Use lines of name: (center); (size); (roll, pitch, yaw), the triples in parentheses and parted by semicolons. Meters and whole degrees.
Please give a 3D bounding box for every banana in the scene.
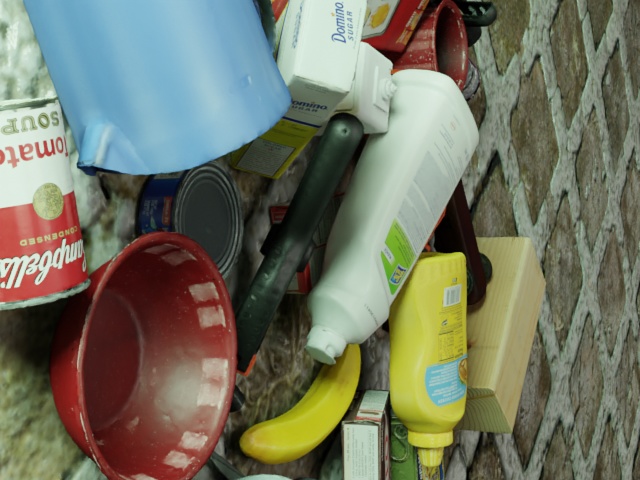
banana: (-0.010, 0.137, 0.886); (0.197, 0.037, 0.069); (-47, 121, -53)

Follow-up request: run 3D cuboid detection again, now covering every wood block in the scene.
wood block: (0.183, 0.102, 1.196); (0.090, 0.091, 0.206); (61, 39, -42)

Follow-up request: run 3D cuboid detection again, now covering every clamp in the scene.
clamp: (-0.020, 0.000, 0.795); (0.164, 0.036, 0.210); (-68, -176, -81)
clamp: (0.125, -0.247, 1.099); (0.120, 0.039, 0.171); (49, -2, 4)

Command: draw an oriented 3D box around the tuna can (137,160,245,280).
tuna can: (-0.088, -0.012, 0.735); (0.086, 0.034, 0.086); (0, 90, -63)

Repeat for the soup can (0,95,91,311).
soup can: (-0.162, -0.021, 0.558); (0.068, 0.069, 0.102); (-26, 112, -60)

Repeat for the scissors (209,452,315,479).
scissors: (-0.035, 0.201, 0.858); (0.096, 0.016, 0.201); (-64, 143, -43)

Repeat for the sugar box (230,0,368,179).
sugar box: (-0.016, -0.115, 0.748); (0.048, 0.176, 0.093); (15, 72, -16)

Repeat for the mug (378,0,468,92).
mug: (0.090, -0.168, 1.026); (0.093, 0.082, 0.117); (-31, 117, -59)

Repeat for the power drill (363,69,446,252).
power drill: (0.053, -0.049, 0.985); (0.184, 0.057, 0.187); (-52, 136, -46)

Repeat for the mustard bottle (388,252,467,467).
mustard bottle: (0.098, 0.109, 0.961); (0.096, 0.058, 0.191); (-8, 97, -57)

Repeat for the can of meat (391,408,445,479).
can of meat: (0.082, 0.210, 1.039); (0.083, 0.058, 0.102); (-17, 104, -63)

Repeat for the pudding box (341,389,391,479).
pudding box: (0.043, 0.200, 0.952); (0.090, 0.039, 0.113); (-52, 140, -77)

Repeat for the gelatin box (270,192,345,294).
gelatin box: (-0.006, 0.001, 0.899); (0.089, 0.030, 0.073); (-20, 106, -60)

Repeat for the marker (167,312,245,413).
marker: (-0.083, 0.084, 0.761); (0.121, 0.020, 0.020); (63, 38, -41)

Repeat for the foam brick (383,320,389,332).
foam brick: (0.100, 0.059, 1.077); (0.051, 0.053, 0.078); (29, 63, -59)

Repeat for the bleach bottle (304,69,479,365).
bleach bottle: (0.050, -0.015, 0.883); (0.250, 0.068, 0.102); (-62, 140, -23)

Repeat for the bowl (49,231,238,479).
bowl: (-0.116, 0.075, 0.659); (0.161, 0.055, 0.162); (-1, 91, -62)

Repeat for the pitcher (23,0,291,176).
pitcher: (-0.108, -0.169, 0.603); (0.149, 0.145, 0.243); (-117, -172, -65)

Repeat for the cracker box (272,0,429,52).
cracker box: (0.040, -0.246, 0.871); (0.213, 0.072, 0.164); (-12, 134, -62)

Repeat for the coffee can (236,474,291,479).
coffee can: (-0.034, 0.255, 0.764); (0.102, 0.103, 0.140); (-56, 138, -47)
